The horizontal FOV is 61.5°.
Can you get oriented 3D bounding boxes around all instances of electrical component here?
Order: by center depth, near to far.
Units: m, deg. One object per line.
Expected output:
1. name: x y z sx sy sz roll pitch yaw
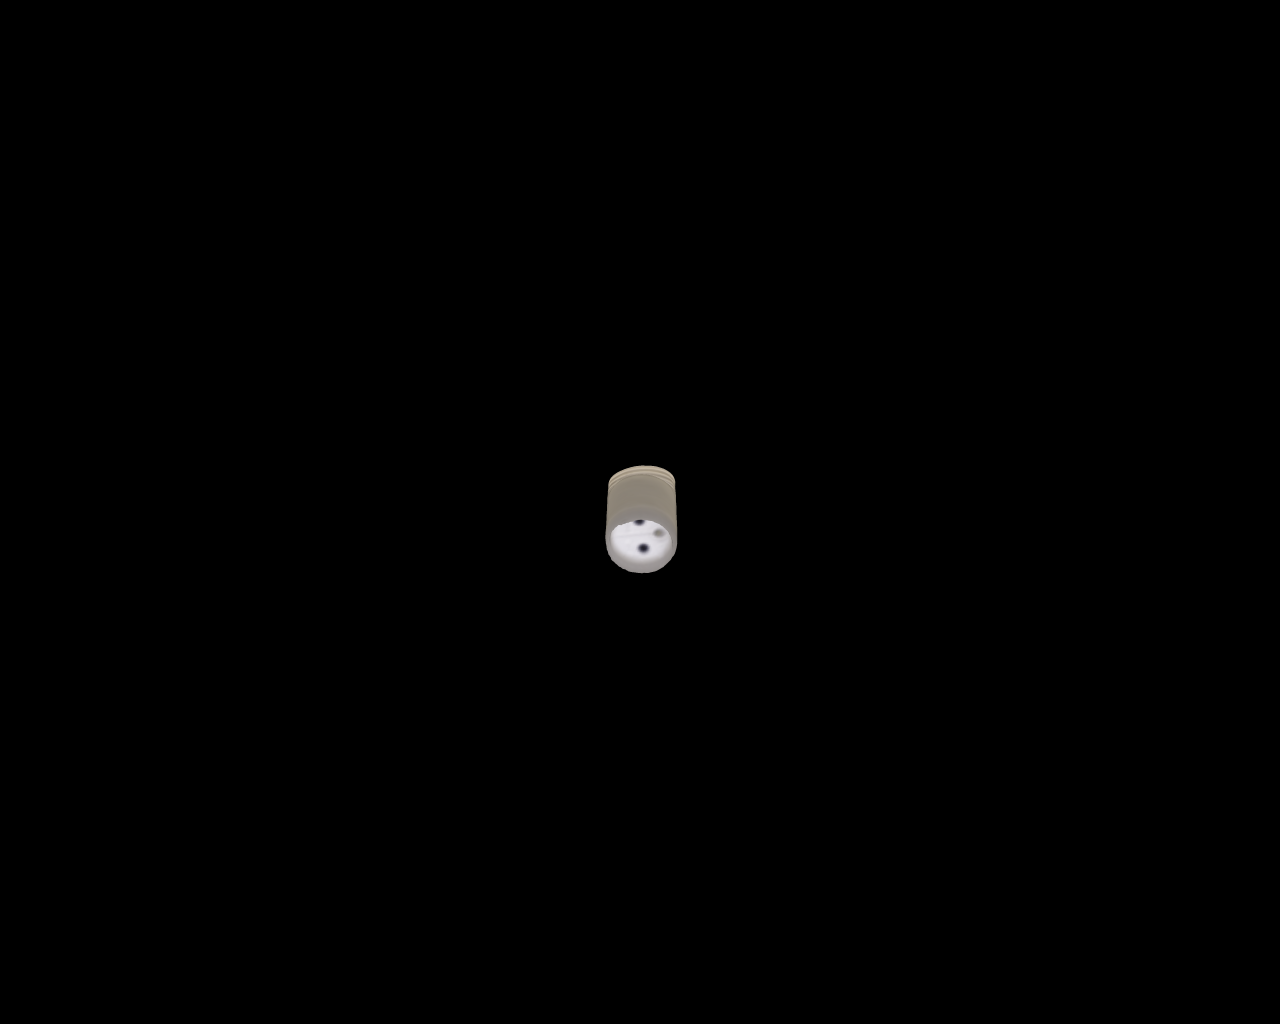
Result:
1. electrical component: 0.001 -0.003 0.650 0.043 0.043 0.081 0 36 0
